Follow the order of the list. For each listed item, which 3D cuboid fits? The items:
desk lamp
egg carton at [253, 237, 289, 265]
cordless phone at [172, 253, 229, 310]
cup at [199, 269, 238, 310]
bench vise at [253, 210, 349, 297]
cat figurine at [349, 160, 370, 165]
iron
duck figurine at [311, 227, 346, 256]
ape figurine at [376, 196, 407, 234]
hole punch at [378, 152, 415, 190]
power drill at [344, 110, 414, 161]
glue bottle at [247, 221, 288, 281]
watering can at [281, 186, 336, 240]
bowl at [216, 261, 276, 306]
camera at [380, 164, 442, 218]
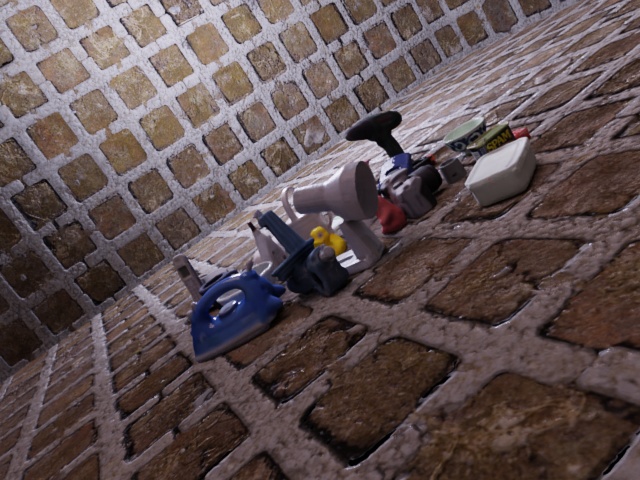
[{"bbox_3d":[0.050,-0.042,1.205,0.202,0.214,0.118,-25,16,32],"label":"desk lamp"},{"bbox_3d":[-0.130,0.036,1.677,0.107,0.069,0.150,-28,14,24],"label":"egg carton"},{"bbox_3d":[-0.339,0.109,1.658,0.147,0.185,0.094,-28,15,24],"label":"cordless phone"},{"bbox_3d":[-0.251,0.140,1.534,0.118,0.095,0.091,-33,13,3],"label":"cup"},{"bbox_3d":[-0.042,0.013,1.213,0.206,0.220,0.122,-22,17,40],"label":"bench vise"},{"bbox_3d":[0.115,-0.194,1.812,0.127,0.118,0.067,-31,14,12],"label":"cat figurine"},{"bbox_3d":[-0.207,0.157,1.264,0.258,0.141,0.118,-32,13,9],"label":"iron"},{"bbox_3d":[0.013,0.005,1.409,0.077,0.086,0.105,-25,16,33],"label":"duck figurine"},{"bbox_3d":[0.149,-0.060,1.306,0.076,0.092,0.078,-26,15,31],"label":"ape figurine"},{"bbox_3d":[0.214,-0.176,1.571,0.108,0.091,0.101,-23,17,37],"label":"hole punch"},{"bbox_3d":[0.198,-0.300,1.795,0.230,0.208,0.075,-43,16,-34],"label":"power drill"},{"bbox_3d":[-0.140,0.021,1.523,0.037,0.173,0.078,-25,16,32],"label":"glue bottle"},{"bbox_3d":[-0.049,-0.050,1.515,0.172,0.194,0.101,-31,14,10],"label":"watering can"},{"bbox_3d":[-0.171,0.129,1.427,0.167,0.075,0.167,-32,13,9],"label":"bowl"},{"bbox_3d":[0.222,-0.127,1.350,0.137,0.101,0.143,-36,13,-11],"label":"camera"}]
